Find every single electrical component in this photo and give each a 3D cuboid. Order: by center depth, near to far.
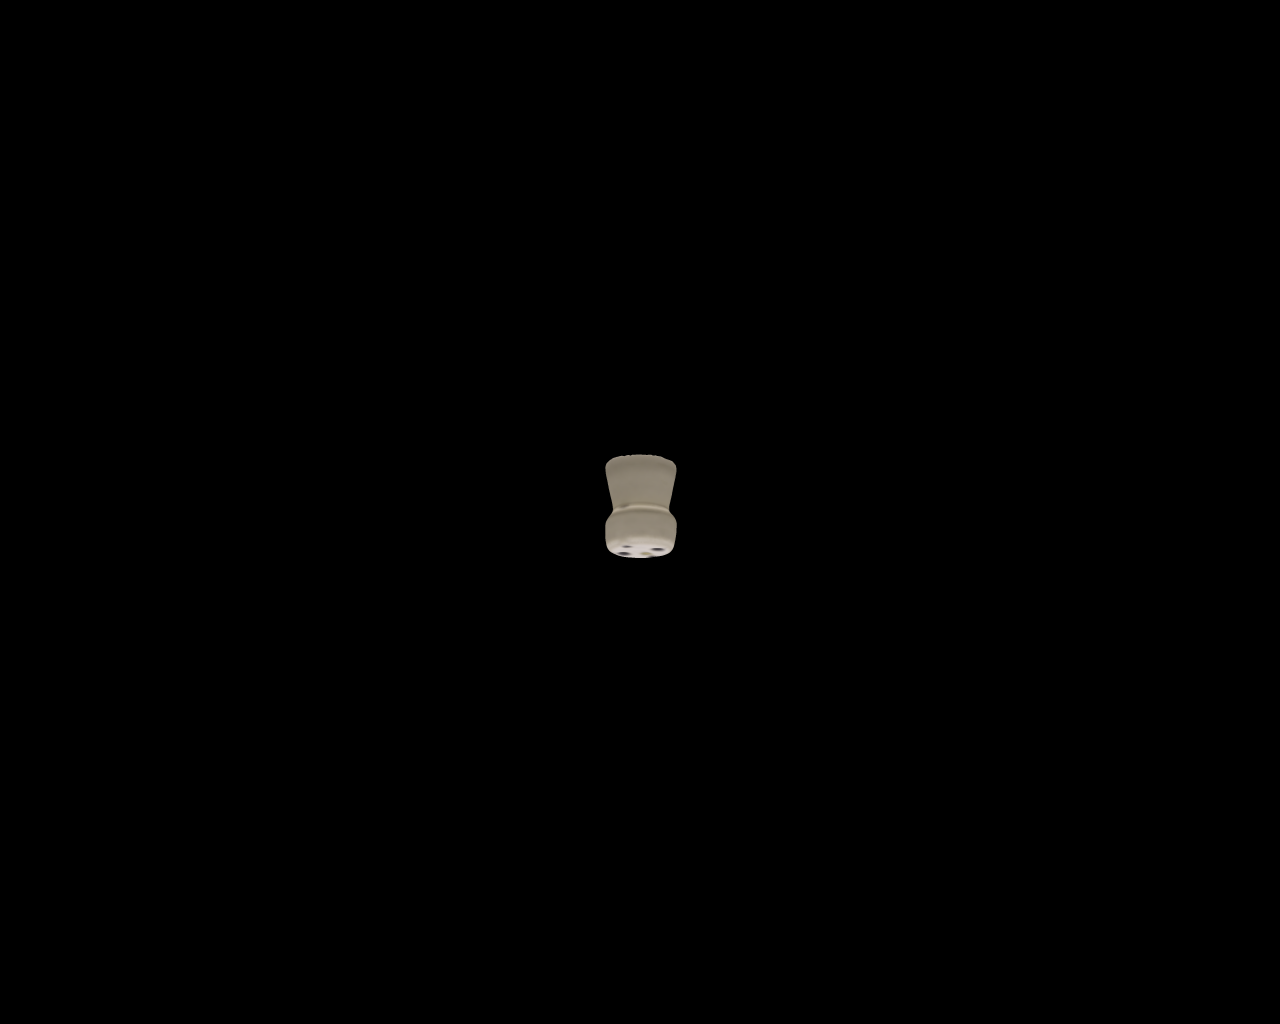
[{"bbox_3d":[0.001,-0.003,0.650,0.045,0.055,0.045,0,-16,0],"label":"electrical component"}]
